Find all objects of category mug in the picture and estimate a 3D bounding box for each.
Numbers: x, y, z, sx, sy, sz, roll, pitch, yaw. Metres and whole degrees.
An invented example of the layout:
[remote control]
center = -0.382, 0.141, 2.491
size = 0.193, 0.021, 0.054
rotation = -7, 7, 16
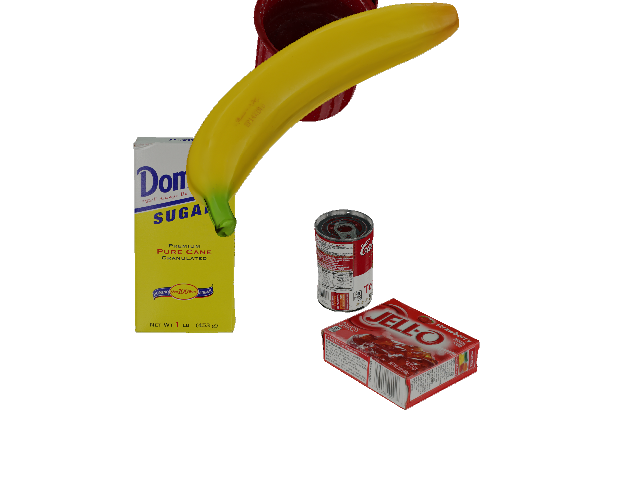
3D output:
[mug]
center = 0.000, -0.152, 0.820
size = 0.093, 0.117, 0.081
rotation = 40, -24, 11

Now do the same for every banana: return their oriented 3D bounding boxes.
[banana]
center = -0.008, -0.075, 0.569
size = 0.070, 0.197, 0.037
rotation = 33, -27, 23

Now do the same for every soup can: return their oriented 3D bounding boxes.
[soup can]
center = 0.028, 0.025, 1.243
size = 0.068, 0.102, 0.068
rotation = -1, 31, 0

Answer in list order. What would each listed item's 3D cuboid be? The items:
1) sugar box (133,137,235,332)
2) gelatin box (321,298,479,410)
[sugar box]
center = -0.123, -0.005, 0.976
size = 0.093, 0.176, 0.048
rotation = 0, 14, -5
[gelatin box]
center = 0.056, 0.078, 0.761
size = 0.073, 0.030, 0.089
rotation = -20, 32, -36
